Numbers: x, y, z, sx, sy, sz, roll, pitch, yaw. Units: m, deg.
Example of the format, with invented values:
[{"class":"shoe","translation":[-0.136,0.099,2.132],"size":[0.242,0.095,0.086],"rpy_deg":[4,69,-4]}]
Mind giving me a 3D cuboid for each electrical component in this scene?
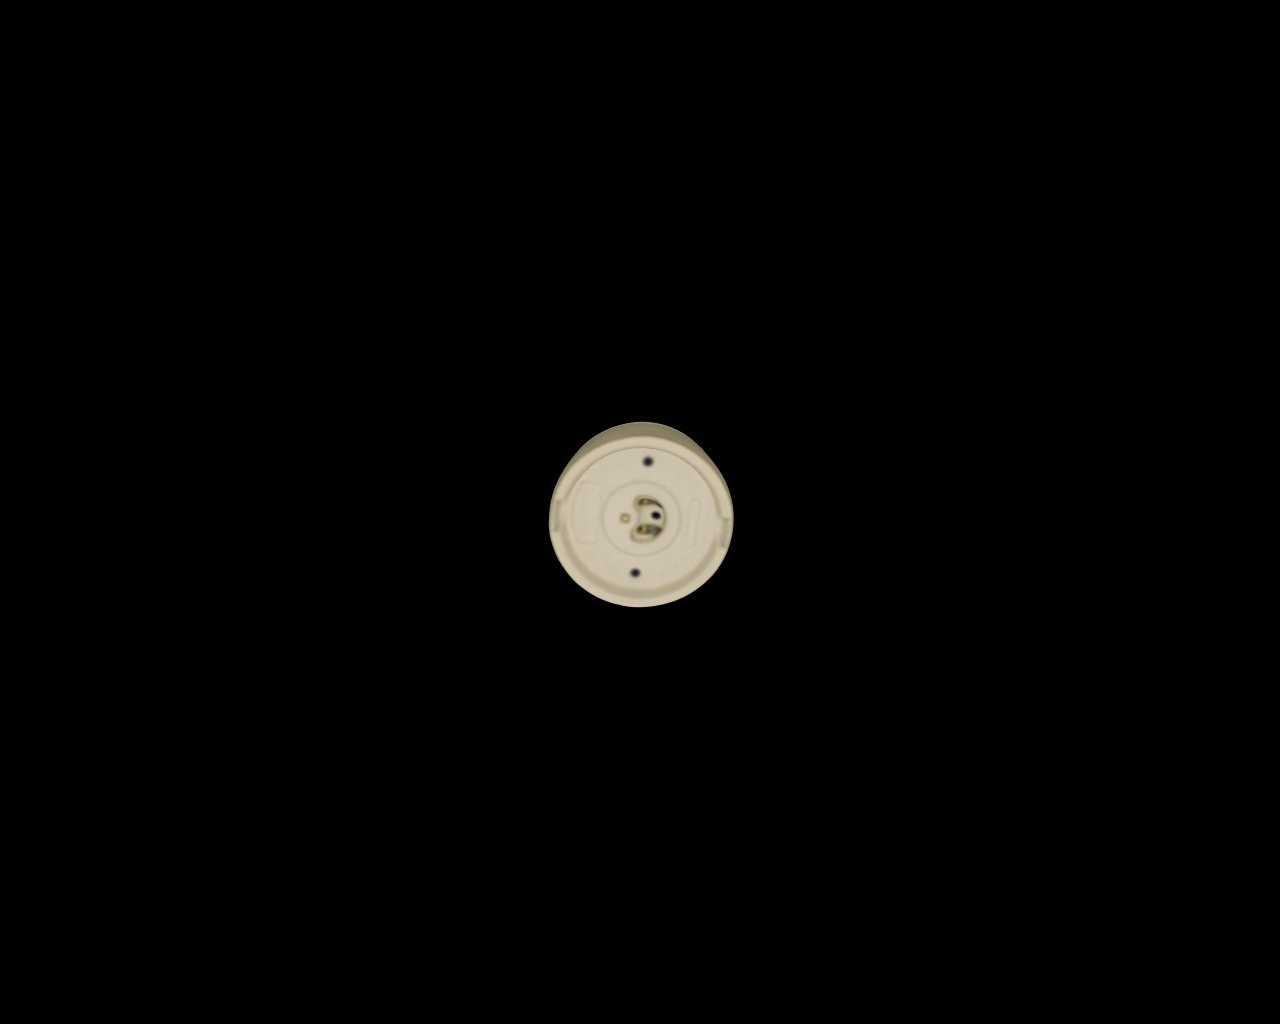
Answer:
[{"class":"electrical component","translation":[0.001,-0.003,0.650],"size":[0.108,0.108,0.060],"rpy_deg":[0,19,0]}]
